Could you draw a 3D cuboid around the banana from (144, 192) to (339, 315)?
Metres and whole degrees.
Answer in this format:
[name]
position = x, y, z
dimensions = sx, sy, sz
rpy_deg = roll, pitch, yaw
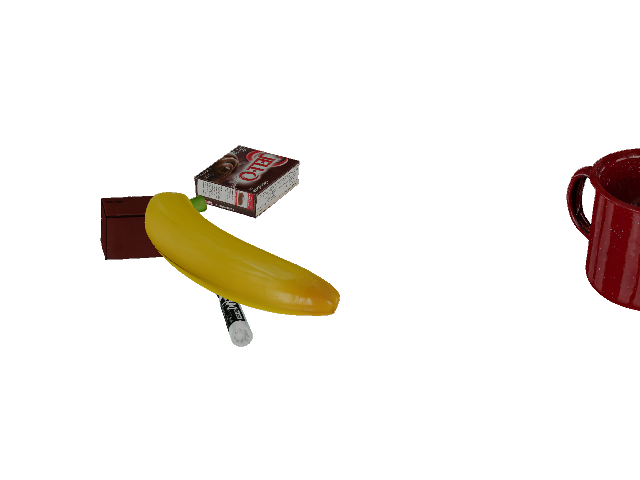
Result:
[banana]
position = -0.065, 0.003, 0.683
dimensions = 0.069, 0.037, 0.198
rpy_deg = -14, 29, -28

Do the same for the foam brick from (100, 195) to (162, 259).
[foam brick]
position = -0.194, -0.015, 1.143
dimensions = 0.078, 0.051, 0.053
rpy_deg = -3, 24, -16

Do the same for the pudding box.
[pudding box]
position = -0.091, -0.075, 1.334
dimensions = 0.090, 0.039, 0.113
rpy_deg = 15, 34, 23

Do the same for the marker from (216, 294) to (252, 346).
[marker]
position = -0.079, 0.063, 0.957
dimensions = 0.020, 0.020, 0.121
rpy_deg = 0, 18, -13

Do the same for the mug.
[mug]
position = 0.216, -0.010, 0.726
dimensions = 0.093, 0.081, 0.117
rpy_deg = -26, 40, -34
